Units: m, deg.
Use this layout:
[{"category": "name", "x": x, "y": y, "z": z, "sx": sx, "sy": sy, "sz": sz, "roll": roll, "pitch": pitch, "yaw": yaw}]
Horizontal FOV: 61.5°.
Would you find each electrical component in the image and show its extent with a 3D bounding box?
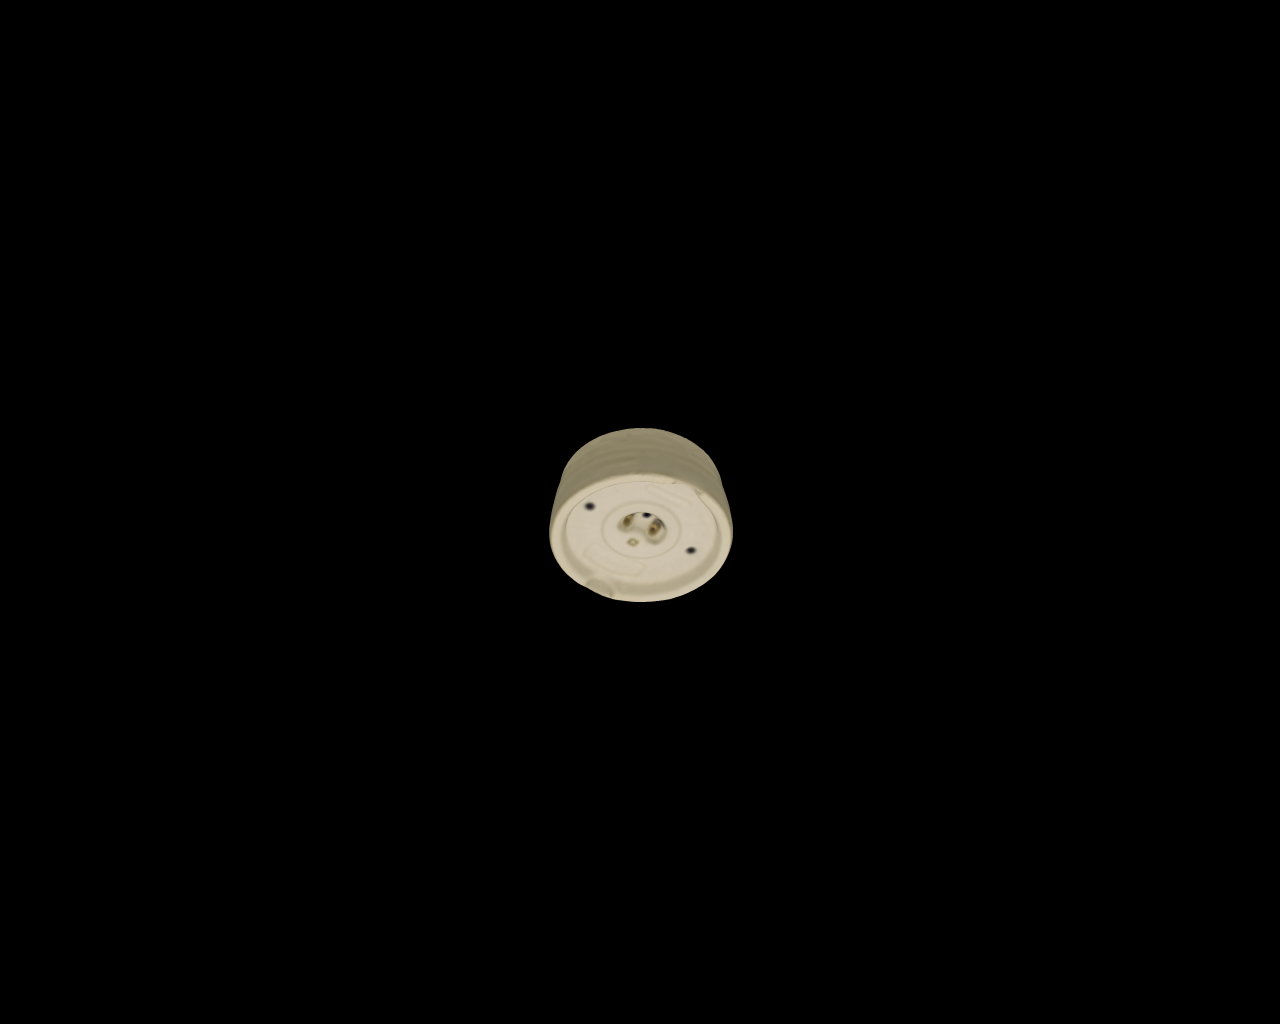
[{"category": "electrical component", "x": 0.001, "y": -0.003, "z": 0.650, "sx": 0.108, "sy": 0.108, "sz": 0.060, "roll": 0, "pitch": 43, "yaw": 0}]
